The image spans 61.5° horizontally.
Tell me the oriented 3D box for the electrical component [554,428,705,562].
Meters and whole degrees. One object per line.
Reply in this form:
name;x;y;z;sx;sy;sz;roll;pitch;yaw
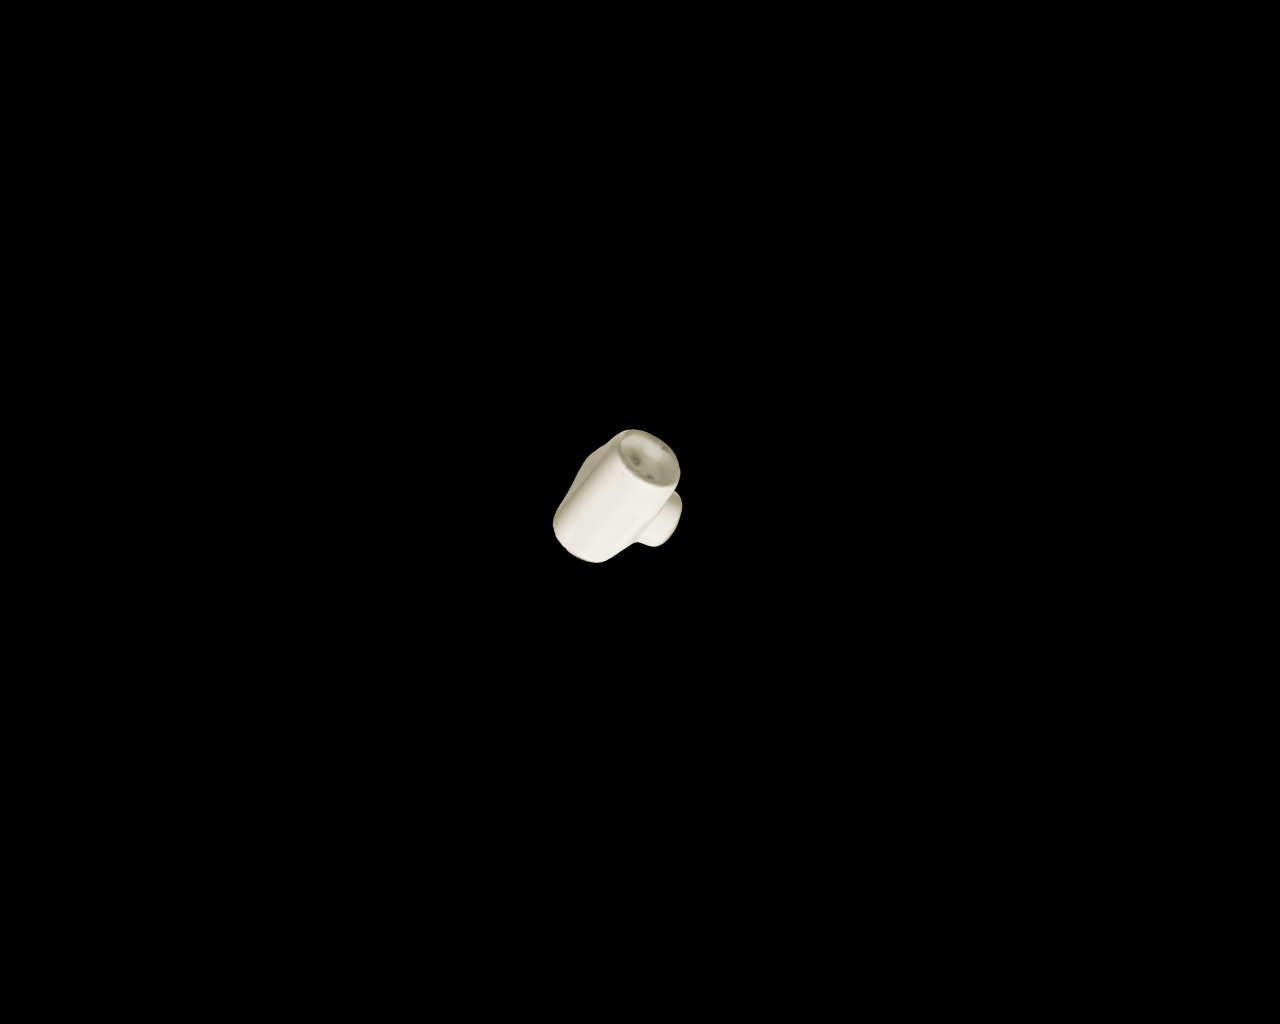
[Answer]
electrical component;0.001;-0.003;0.650;0.079;0.043;0.077;24;-50;-22
